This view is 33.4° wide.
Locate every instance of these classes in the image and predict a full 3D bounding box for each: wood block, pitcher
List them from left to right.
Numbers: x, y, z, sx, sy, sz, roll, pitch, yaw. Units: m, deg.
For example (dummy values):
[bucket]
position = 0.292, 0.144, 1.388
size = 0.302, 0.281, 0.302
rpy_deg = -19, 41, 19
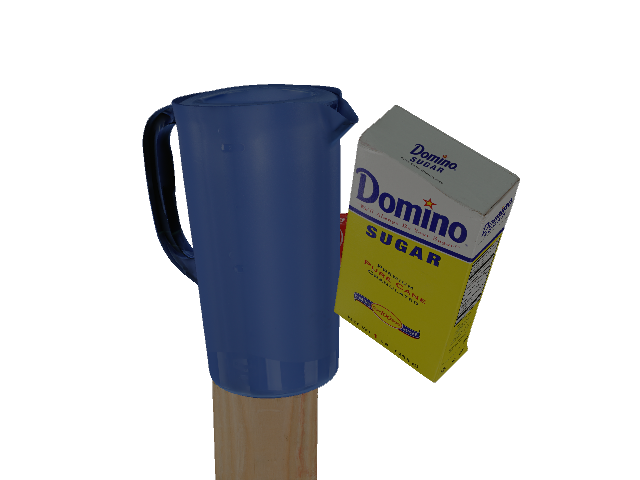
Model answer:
[pitcher]
position = -0.054, -0.004, 0.862
size = 0.144, 0.243, 0.149
rpy_deg = -8, 15, -20
[wood block]
position = -0.048, 0.200, 0.950
size = 0.090, 0.206, 0.091
rpy_deg = 0, 20, -2

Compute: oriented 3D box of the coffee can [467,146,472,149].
[coffee can]
position = 0.088, -0.018, 1.001
size = 0.103, 0.140, 0.103
rpy_deg = 2, 16, -1

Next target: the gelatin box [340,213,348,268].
[gelatin box]
position = 0.003, 0.014, 1.244
size = 0.073, 0.089, 0.030
rpy_deg = -4, 28, 8

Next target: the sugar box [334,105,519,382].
[sugar box]
position = 0.061, 0.008, 0.681
size = 0.093, 0.176, 0.048
rpy_deg = 34, 58, 22
